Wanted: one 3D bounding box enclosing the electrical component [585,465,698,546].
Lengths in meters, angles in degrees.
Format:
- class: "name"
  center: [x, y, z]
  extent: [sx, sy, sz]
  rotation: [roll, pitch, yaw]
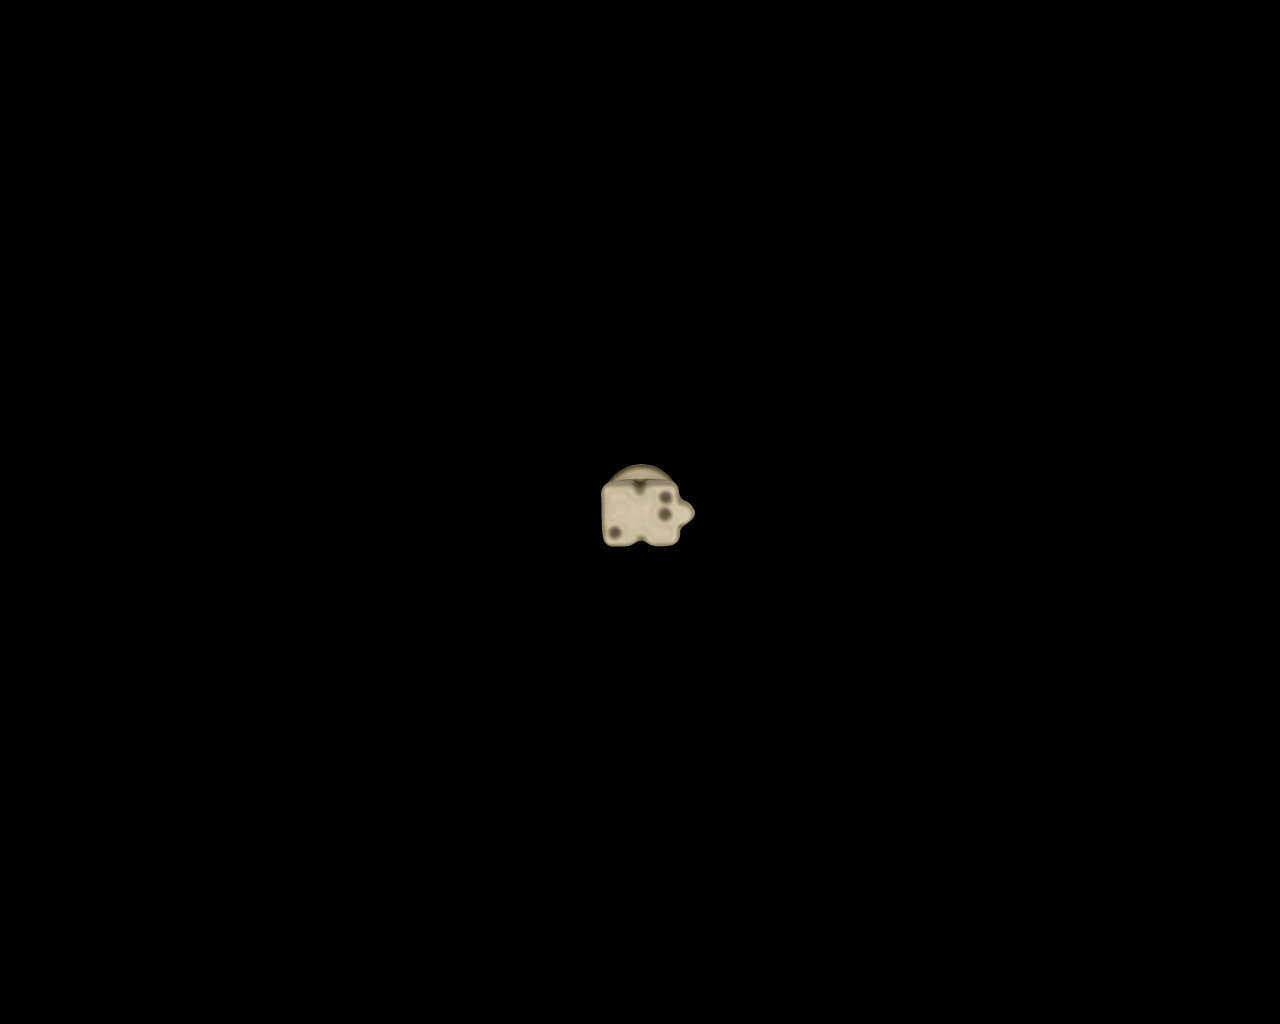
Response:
- class: "electrical component"
  center: [0.001, -0.003, 0.650]
  extent: [0.066, 0.048, 0.055]
  rotation: [0, 9, 0]
